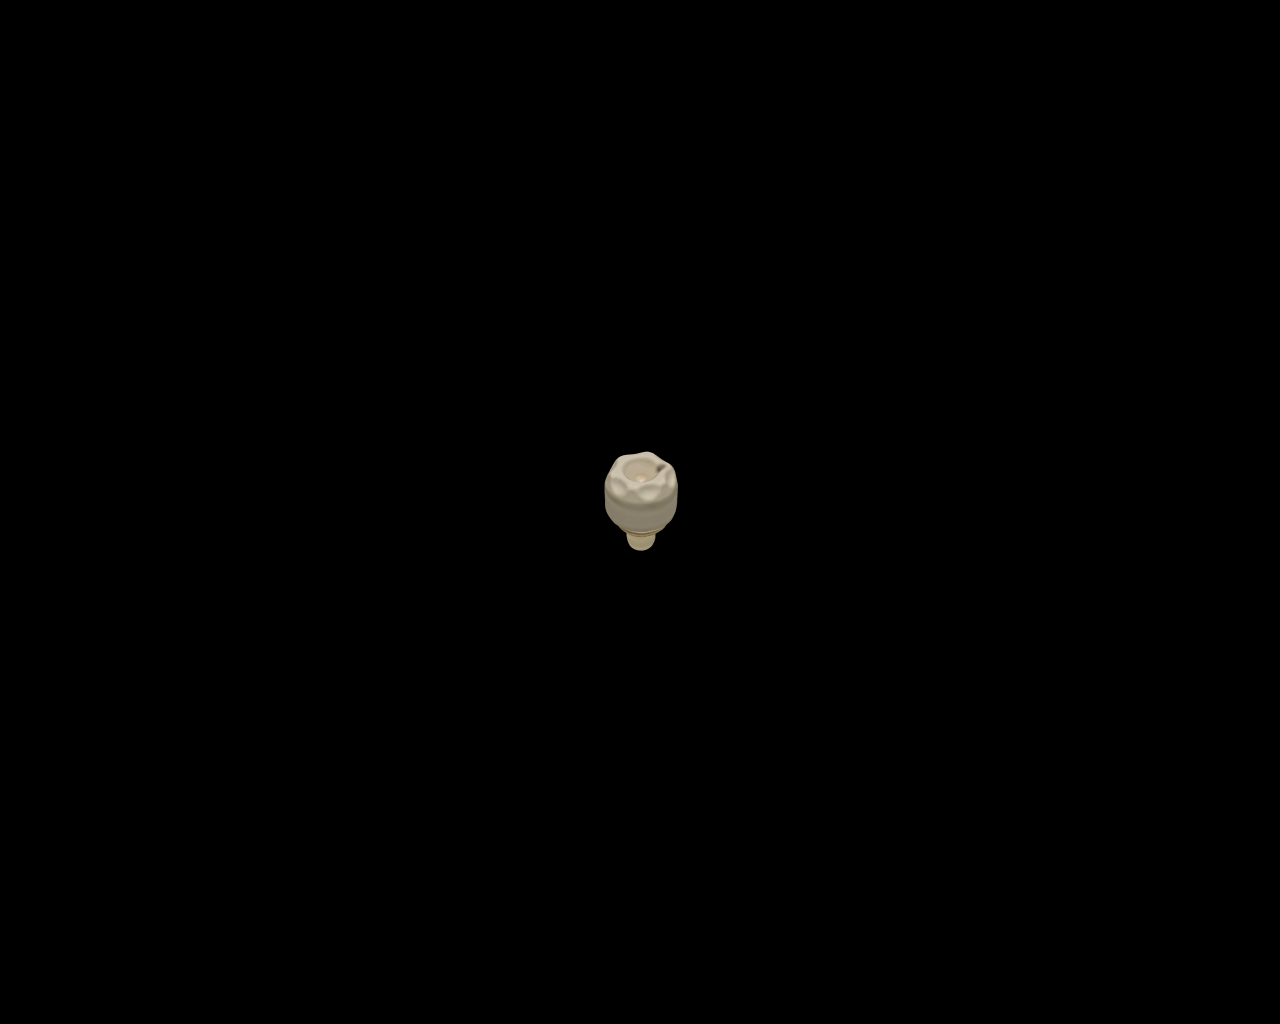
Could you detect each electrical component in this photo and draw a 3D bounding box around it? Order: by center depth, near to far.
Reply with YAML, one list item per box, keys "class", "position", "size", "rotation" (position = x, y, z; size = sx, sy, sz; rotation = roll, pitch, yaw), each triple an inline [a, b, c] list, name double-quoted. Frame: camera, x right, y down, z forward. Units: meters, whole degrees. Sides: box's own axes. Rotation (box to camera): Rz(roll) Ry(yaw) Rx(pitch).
- class: "electrical component"
  position: [0.001, -0.003, 0.650]
  size: [0.043, 0.062, 0.043]
  rotation: [0, 40, 0]
